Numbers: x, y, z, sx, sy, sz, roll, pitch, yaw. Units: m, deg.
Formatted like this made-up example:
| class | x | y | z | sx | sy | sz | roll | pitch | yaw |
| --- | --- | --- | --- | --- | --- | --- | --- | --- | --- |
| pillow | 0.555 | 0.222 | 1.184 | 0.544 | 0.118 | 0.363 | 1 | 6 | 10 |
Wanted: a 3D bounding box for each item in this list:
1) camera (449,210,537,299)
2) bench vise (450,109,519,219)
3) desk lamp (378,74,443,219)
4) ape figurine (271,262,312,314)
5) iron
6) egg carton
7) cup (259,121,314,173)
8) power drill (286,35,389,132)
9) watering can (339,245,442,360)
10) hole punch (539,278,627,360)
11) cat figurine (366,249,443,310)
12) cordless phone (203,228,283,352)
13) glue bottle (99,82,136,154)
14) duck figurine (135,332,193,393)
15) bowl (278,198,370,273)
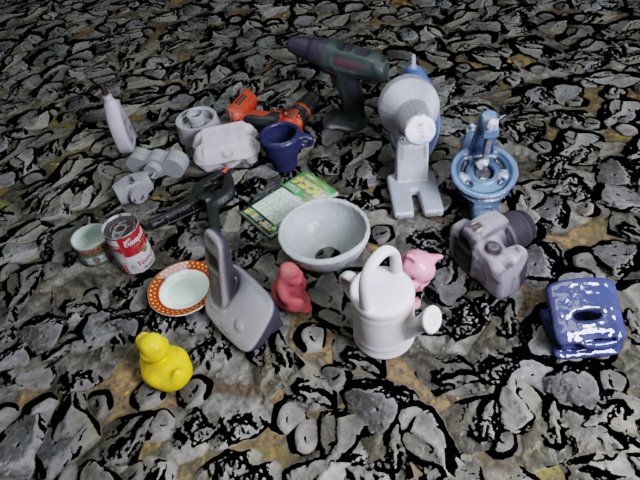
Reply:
| class | x | y | z | sx | sy | sz | roll | pitch | yaw |
| --- | --- | --- | --- | --- | --- | --- | --- | --- | --- |
| camera | 0.312 | 0.003 | 0.981 | 0.137 | 0.101 | 0.142 | -25 | 48 | -15 |
| bench vise | 0.288 | -0.163 | 1.062 | 0.121 | 0.220 | 0.207 | -16 | 46 | -7 |
| desk lamp | 0.181 | -0.184 | 1.103 | 0.118 | 0.214 | 0.203 | -7 | 46 | 2 |
| ape figurine | -0.049 | 0.075 | 0.971 | 0.076 | 0.092 | 0.078 | 12 | 49 | 19 |
| iron | 0.207 | -0.285 | 1.246 | 0.118 | 0.142 | 0.258 | -2 | 46 | 7 |
| egg carton | -0.210 | -0.209 | 1.285 | 0.150 | 0.069 | 0.107 | -13 | 46 | -4 |
| cup | -0.066 | -0.193 | 1.231 | 0.117 | 0.095 | 0.091 | 3 | 47 | 12 |
| power drill | 0.043 | -0.354 | 1.290 | 0.229 | 0.209 | 0.076 | 9 | 48 | 17 |
| watering can | 0.101 | 0.089 | 0.864 | 0.172 | 0.194 | 0.101 | 10 | 49 | 17 |
| hole punch | 0.400 | 0.118 | 0.864 | 0.108 | 0.091 | 0.101 | -6 | 46 | 3 |
| cat figurine | 0.136 | 0.053 | 0.947 | 0.127 | 0.118 | 0.067 | 6 | 47 | 14 |
| cordless phone | -0.136 | 0.078 | 0.917 | 0.094 | 0.185 | 0.147 | -37 | 52 | -25 |
| glue bottle | -0.474 | -0.289 | 1.329 | 0.037 | 0.173 | 0.078 | -10 | 46 | -1 |
| duck figurine | -0.251 | 0.184 | 0.901 | 0.104 | 0.086 | 0.078 | 30 | 57 | 32 |
| bowl | 0.010 | 0.004 | 1.044 | 0.167 | 0.075 | 0.167 | -4 | 46 | 5 |
